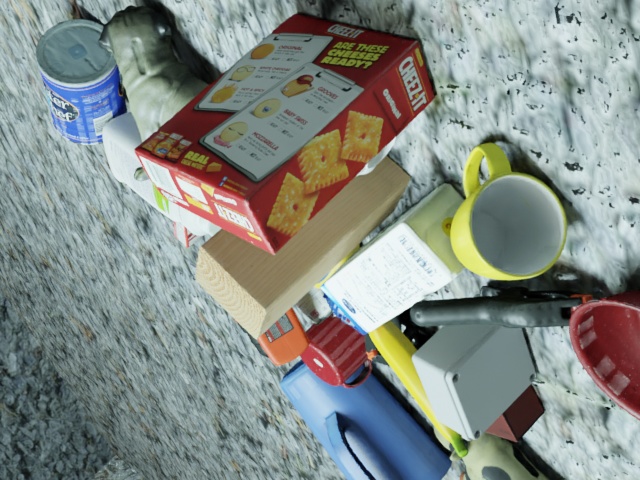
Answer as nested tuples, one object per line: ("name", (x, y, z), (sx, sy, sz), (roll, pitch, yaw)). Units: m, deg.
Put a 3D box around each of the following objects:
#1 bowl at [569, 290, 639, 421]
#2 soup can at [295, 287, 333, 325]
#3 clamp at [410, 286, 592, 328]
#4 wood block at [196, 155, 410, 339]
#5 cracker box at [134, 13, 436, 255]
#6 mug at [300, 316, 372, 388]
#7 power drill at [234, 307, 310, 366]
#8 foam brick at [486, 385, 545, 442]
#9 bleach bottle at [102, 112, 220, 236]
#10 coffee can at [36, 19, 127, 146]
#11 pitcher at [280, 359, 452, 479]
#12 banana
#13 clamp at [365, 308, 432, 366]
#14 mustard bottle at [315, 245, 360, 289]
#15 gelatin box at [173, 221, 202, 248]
("bowl", (0.290, 0.095, 0.890), (0.162, 0.055, 0.162), (38, 155, 21))
("soup can", (-0.015, 0.048, 1.329), (0.102, 0.068, 0.069), (47, 157, 1))
("clamp", (0.170, 0.064, 0.992), (0.172, 0.120, 0.039), (-4, 100, 56))
("wood block", (-0.018, -0.011, 1.064), (0.091, 0.205, 0.090), (43, 157, 10))
("cracker box", (-0.030, -0.100, 0.934), (0.164, 0.213, 0.072), (24, 150, 43))
("mug", (0.029, 0.144, 1.388), (0.093, 0.081, 0.117), (17, 142, 50))
("power drill", (-0.077, 0.095, 1.355), (0.184, 0.057, 0.188), (60, 168, -20))
("foam brick", (0.200, 0.183, 1.193), (0.078, 0.051, 0.053), (10, 137, 54))
("bleach bottle", (-0.189, -0.070, 1.345), (0.251, 0.068, 0.102), (41, 151, 43))
("coffee can", (-0.308, -0.204, 1.391), (0.103, 0.102, 0.140), (41, 157, 15))
("pitcher", (0.056, 0.258, 1.458), (0.243, 0.144, 0.149), (50, 157, 0))
("banana", (0.112, 0.155, 1.216), (0.198, 0.037, 0.070), (54, 176, -8))
("clamp", (0.112, 0.118, 1.259), (0.164, 0.036, 0.210), (46, 153, 5))
("mustard bottle", (-0.009, 0.002, 1.252), (0.191, 0.058, 0.096), (45, 137, 3))
("gelatin box", (-0.165, -0.039, 1.443), (0.030, 0.073, 0.089), (41, 157, 19))
